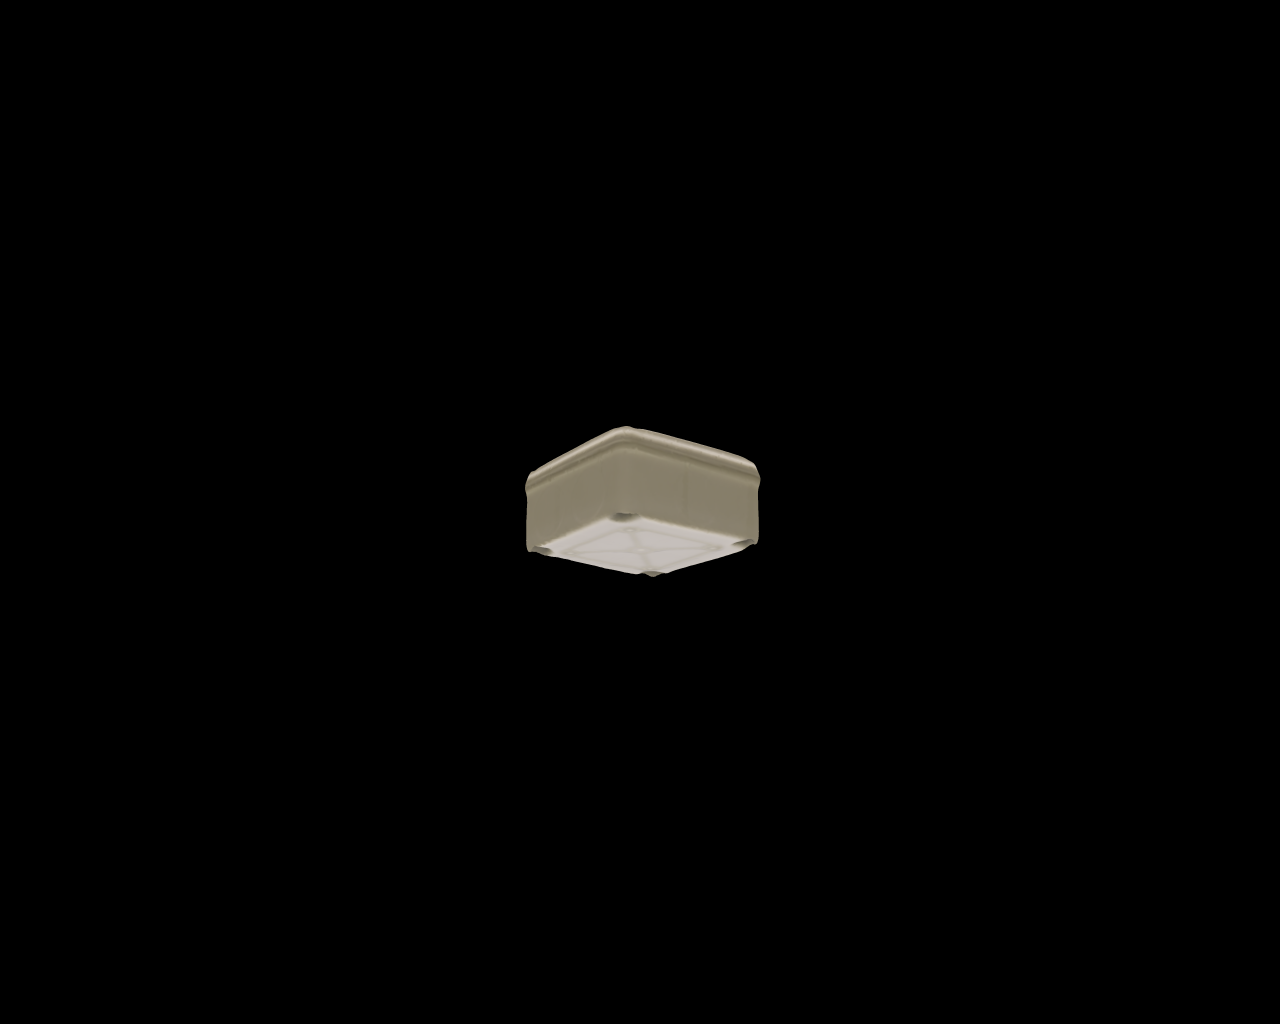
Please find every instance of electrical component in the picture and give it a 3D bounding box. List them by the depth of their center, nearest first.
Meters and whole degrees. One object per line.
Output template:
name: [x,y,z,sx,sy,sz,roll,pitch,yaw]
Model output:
electrical component: [0.001,-0.003,0.650,0.109,0.056,0.108,13,-22,-36]
